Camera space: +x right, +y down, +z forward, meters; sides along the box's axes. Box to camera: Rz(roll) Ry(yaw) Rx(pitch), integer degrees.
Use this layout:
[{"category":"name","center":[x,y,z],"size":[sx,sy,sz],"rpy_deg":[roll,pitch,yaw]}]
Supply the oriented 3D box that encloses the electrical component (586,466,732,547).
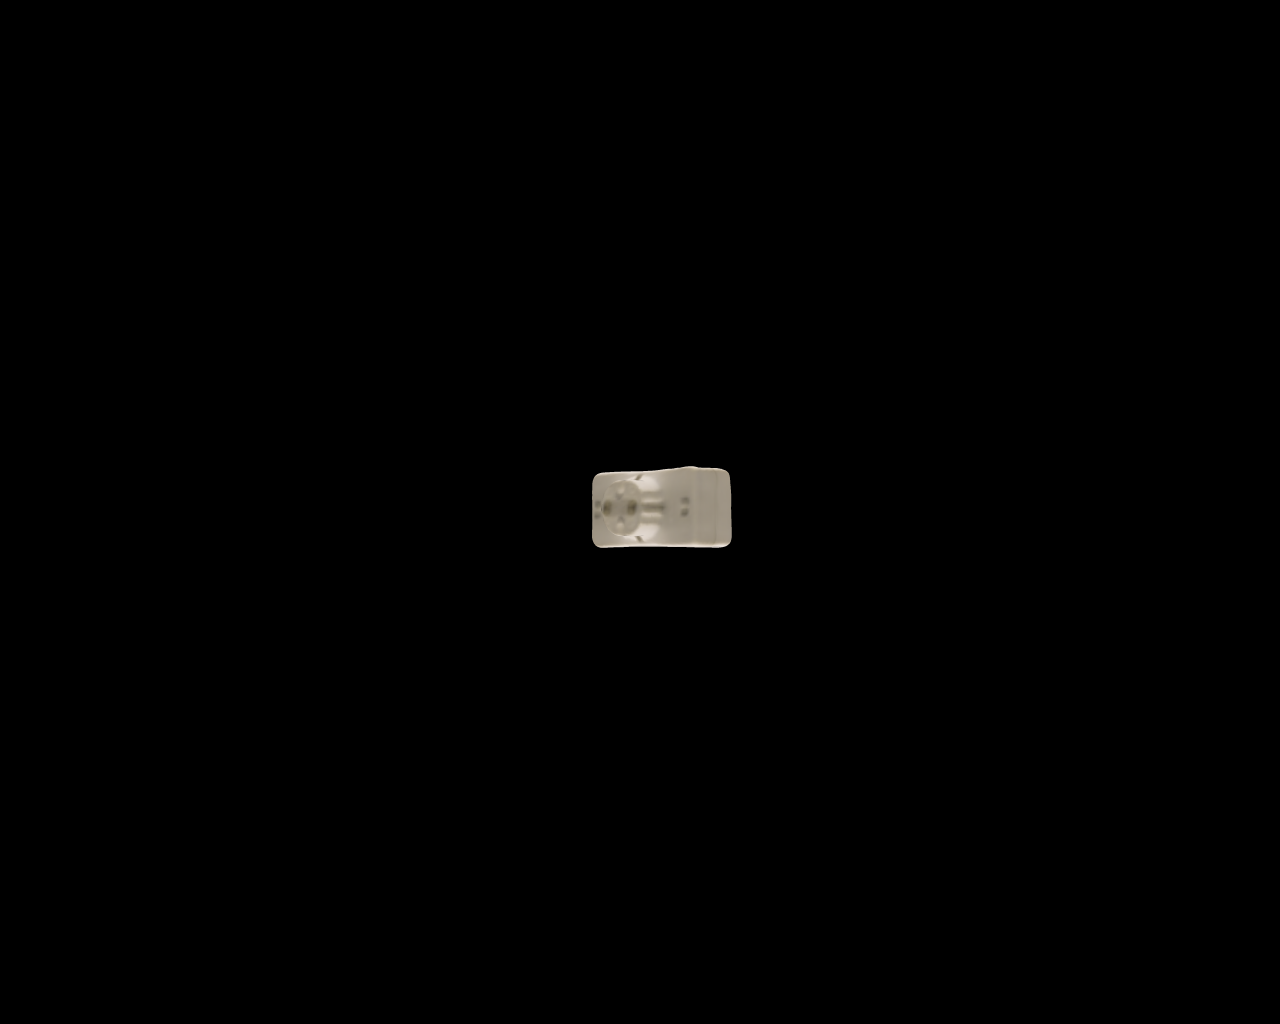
[{"category":"electrical component","center":[0.001,-0.003,0.650],"size":[0.083,0.047,0.076],"rpy_deg":[-2,-3,40]}]
